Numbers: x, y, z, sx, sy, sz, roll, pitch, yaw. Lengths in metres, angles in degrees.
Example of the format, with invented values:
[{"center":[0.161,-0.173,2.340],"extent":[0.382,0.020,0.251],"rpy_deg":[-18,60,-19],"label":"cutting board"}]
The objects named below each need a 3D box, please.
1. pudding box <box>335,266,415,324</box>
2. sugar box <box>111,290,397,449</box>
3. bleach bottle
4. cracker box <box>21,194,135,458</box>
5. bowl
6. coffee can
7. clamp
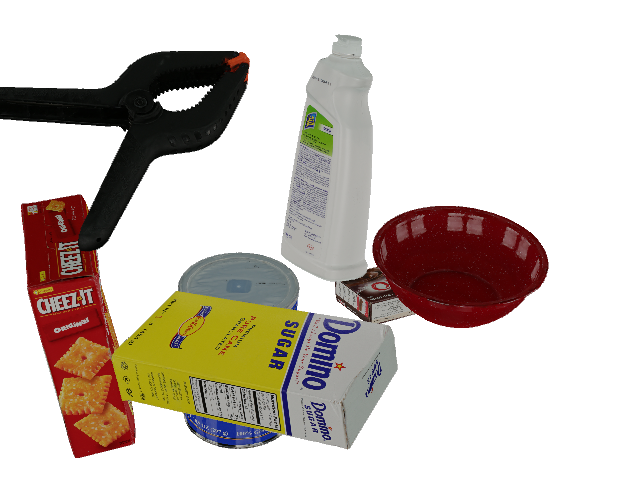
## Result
[{"center":[0.088,0.066,1.373],"extent":[0.113,0.039,0.090],"rpy_deg":[-15,25,-25],"label":"pudding box"},{"center":[-0.045,0.084,0.737],"extent":[0.176,0.048,0.093],"rpy_deg":[5,31,24],"label":"sugar box"},{"center":[0.018,-0.090,1.138],"extent":[0.067,0.251,0.103],"rpy_deg":[-8,25,-41],"label":"bleach bottle"},{"center":[-0.246,0.085,1.085],"extent":[0.072,0.214,0.164],"rpy_deg":[-12,33,-11],"label":"cracker box"},{"center":[0.127,0.032,0.993],"extent":[0.162,0.055,0.162],"rpy_deg":[2,35,-1],"label":"bowl"},{"center":[-0.071,0.096,0.938],"extent":[0.103,0.140,0.103],"rpy_deg":[2,32,-1],"label":"coffee can"},{"center":[-0.137,-0.085,0.815],"extent":[0.209,0.165,0.036],"rpy_deg":[-24,-26,-23],"label":"clamp"}]
